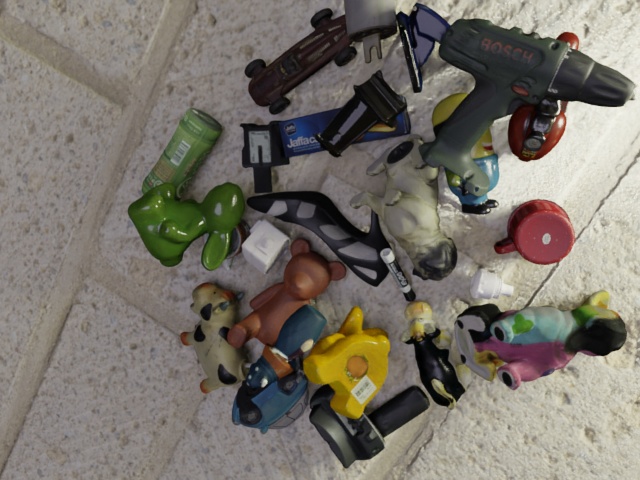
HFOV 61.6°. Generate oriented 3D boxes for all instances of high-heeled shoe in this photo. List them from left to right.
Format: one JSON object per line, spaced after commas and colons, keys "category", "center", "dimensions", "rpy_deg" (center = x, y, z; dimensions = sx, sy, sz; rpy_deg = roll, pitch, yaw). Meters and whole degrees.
{"category": "high-heeled shoe", "center": [-0.002, -0.003, 0.893], "dimensions": [0.249, 0.086, 0.145], "rpy_deg": [5, 104, 13]}

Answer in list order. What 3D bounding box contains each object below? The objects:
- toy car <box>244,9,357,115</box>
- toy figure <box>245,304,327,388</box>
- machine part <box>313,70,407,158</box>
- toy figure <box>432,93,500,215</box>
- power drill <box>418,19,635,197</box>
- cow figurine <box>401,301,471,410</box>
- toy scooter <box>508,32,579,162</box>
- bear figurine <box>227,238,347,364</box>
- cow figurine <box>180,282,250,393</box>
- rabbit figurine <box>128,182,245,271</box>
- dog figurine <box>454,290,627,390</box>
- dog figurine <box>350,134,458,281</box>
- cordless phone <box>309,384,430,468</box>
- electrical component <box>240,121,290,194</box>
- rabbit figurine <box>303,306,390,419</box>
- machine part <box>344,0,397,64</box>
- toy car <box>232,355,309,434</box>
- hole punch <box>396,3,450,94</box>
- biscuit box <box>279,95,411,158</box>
{"category": "toy car", "center": [-0.033, -0.286, 0.864], "dimensions": [0.202, 0.053, 0.089], "rpy_deg": [-30, 88, 20]}
{"category": "toy figure", "center": [-0.053, 0.171, 0.837], "dimensions": [0.057, 0.064, 0.154], "rpy_deg": [40, 90, -16]}
{"category": "machine part", "center": [0.057, -0.179, 0.802], "dimensions": [0.139, 0.039, 0.084], "rpy_deg": [-38, 93, 17]}
{"category": "toy figure", "center": [0.220, -0.129, 0.805], "dimensions": [0.089, 0.082, 0.180], "rpy_deg": [-6, 101, 15]}
{"category": "power drill", "center": [0.235, -0.158, 0.683], "dimensions": [0.232, 0.086, 0.207], "rpy_deg": [34, 129, 12]}
{"category": "cow figurine", "center": [0.178, 0.185, 0.868], "dimensions": [0.068, 0.098, 0.167], "rpy_deg": [-28, 92, 26]}
{"category": "toy scooter", "center": [0.313, -0.193, 0.735], "dimensions": [0.075, 0.135, 0.183], "rpy_deg": [18, 106, 10]}
{"category": "bear figurine", "center": [-0.050, 0.106, 0.906], "dimensions": [0.120, 0.132, 0.195], "rpy_deg": [36, 114, 2]}
{"category": "cow figurine", "center": [-0.184, 0.171, 0.979], "dimensions": [0.127, 0.085, 0.194], "rpy_deg": [-18, 93, 25]}
{"category": "rabbit figurine", "center": [-0.199, -0.027, 0.874], "dimensions": [0.170, 0.121, 0.159], "rpy_deg": [-19, 99, 4]}
{"category": "dog figurine", "center": [0.340, 0.139, 0.815], "dimensions": [0.219, 0.192, 0.108], "rpy_deg": [-12, 95, -16]}
{"category": "dog figurine", "center": [0.164, -0.049, 0.845], "dimensions": [0.190, 0.121, 0.172], "rpy_deg": [43, 77, -28]}
{"category": "cordless phone", "center": [0.086, 0.290, 0.936], "dimensions": [0.184, 0.089, 0.146], "rpy_deg": [-37, 88, 8]}
{"category": "electrical component", "center": [-0.091, -0.141, 0.910], "dimensions": [0.075, 0.048, 0.119], "rpy_deg": [-3, 100, 17]}
{"category": "rabbit figurine", "center": [0.034, 0.189, 0.890], "dimensions": [0.122, 0.173, 0.162], "rpy_deg": [41, 71, -11]}
{"category": "machine part", "center": [0.070, -0.388, 0.795], "dimensions": [0.079, 0.079, 0.243], "rpy_deg": [-4, 95, 17]}
{"category": "toy car", "center": [-0.075, 0.281, 0.967], "dimensions": [0.161, 0.109, 0.102], "rpy_deg": [-38, 112, 8]}
{"category": "hole punch", "center": [0.162, -0.283, 0.769], "dimensions": [0.092, 0.142, 0.115], "rpy_deg": [-15, 110, 20]}
{"category": "biscuit box", "center": [0.039, -0.179, 0.858], "dimensions": [0.203, 0.059, 0.062], "rpy_deg": [-9, 98, 18]}
